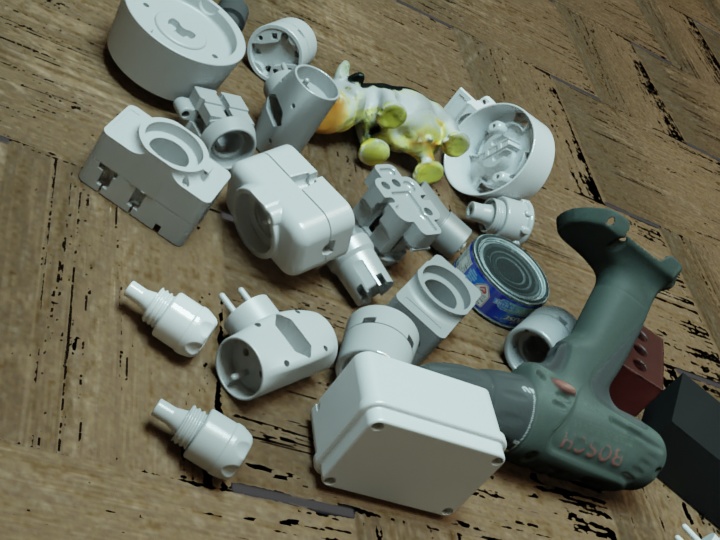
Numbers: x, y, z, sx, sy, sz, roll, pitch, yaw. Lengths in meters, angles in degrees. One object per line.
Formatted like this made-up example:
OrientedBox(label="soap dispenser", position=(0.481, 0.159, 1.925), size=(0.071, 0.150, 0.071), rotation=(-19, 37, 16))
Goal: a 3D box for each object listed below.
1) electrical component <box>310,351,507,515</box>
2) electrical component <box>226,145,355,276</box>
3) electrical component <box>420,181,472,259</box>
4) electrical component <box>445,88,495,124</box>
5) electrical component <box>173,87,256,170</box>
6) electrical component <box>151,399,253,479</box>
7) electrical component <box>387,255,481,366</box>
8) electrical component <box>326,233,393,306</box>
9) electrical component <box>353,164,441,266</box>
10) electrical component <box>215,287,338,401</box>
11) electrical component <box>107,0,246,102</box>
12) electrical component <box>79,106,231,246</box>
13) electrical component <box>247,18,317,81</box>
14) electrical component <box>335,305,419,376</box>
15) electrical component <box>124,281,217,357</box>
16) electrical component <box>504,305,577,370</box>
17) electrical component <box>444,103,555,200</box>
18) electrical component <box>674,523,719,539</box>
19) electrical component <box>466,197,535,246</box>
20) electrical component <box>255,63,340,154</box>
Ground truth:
OrientedBox(label="electrical component", position=(0.031, 0.111, 0.716), size=(0.113, 0.078, 0.057), rotation=(20, 36, -26))
OrientedBox(label="electrical component", position=(-0.057, -0.045, 0.816), size=(0.059, 0.053, 0.095), rotation=(-24, 57, -32))
OrientedBox(label="electrical component", position=(0.067, -0.042, 0.957), size=(0.065, 0.044, 0.044), rotation=(41, 34, -5))
OrientedBox(label="electrical component", position=(0.129, -0.153, 1.140), size=(0.081, 0.042, 0.064), rotation=(45, 33, 7))
OrientedBox(label="electrical component", position=(-0.113, -0.113, 0.868), size=(0.066, 0.048, 0.055), rotation=(7, 38, -38))
OrientedBox(label="electrical component", position=(-0.097, 0.098, 0.650), size=(0.061, 0.035, 0.035), rotation=(33, 35, -5))
OrientedBox(label="electrical component", position=(0.053, 0.031, 0.846), size=(0.050, 0.055, 0.089), rotation=(42, 34, 4))
OrientedBox(label="electrical component", position=(0.000, 0.000, 0.849), size=(0.040, 0.040, 0.046), rotation=(-14, 66, -50))
OrientedBox(label="electrical component", position=(0.025, -0.040, 0.901), size=(0.058, 0.057, 0.078), rotation=(-8, 56, -47))
OrientedBox(label="electrical component", position=(-0.066, 0.044, 0.732), size=(0.077, 0.043, 0.079), rotation=(-17, 63, -51))
OrientedBox(label="electrical component", position=(-0.157, -0.185, 0.894), size=(0.108, 0.060, 0.108), rotation=(25, 37, -20))
OrientedBox(label="electrical component", position=(-0.146, -0.071, 0.778), size=(0.089, 0.055, 0.050), rotation=(35, 34, -6))
OrientedBox(label="electrical component", position=(-0.071, -0.207, 1.006), size=(0.055, 0.055, 0.047), rotation=(39, 30, -1))
OrientedBox(label="electrical component", position=(0.011, 0.061, 0.776), size=(0.055, 0.055, 0.047), rotation=(33, 38, -9))
OrientedBox(label="electrical component", position=(-0.126, 0.029, 0.702), size=(0.061, 0.035, 0.035), rotation=(34, 34, -3))
OrientedBox(label="electrical component", position=(0.154, 0.063, 0.906), size=(0.055, 0.055, 0.047), rotation=(48, 39, 13))
OrientedBox(label="electrical component", position=(0.140, -0.113, 1.059), size=(0.064, 0.099, 0.099), rotation=(19, 38, -36))
OrientedBox(label="electrical component", position=(0.273, 0.228, 0.829), size=(0.073, 0.052, 0.138), rotation=(47, 35, 12))
OrientedBox(label="electrical component", position=(0.131, -0.049, 1.024), size=(0.062, 0.048, 0.048), rotation=(14, 41, -22))
OrientedBox(label="electrical component", position=(-0.060, -0.145, 0.923), size=(0.043, 0.077, 0.079), rotation=(9, 44, -36))
